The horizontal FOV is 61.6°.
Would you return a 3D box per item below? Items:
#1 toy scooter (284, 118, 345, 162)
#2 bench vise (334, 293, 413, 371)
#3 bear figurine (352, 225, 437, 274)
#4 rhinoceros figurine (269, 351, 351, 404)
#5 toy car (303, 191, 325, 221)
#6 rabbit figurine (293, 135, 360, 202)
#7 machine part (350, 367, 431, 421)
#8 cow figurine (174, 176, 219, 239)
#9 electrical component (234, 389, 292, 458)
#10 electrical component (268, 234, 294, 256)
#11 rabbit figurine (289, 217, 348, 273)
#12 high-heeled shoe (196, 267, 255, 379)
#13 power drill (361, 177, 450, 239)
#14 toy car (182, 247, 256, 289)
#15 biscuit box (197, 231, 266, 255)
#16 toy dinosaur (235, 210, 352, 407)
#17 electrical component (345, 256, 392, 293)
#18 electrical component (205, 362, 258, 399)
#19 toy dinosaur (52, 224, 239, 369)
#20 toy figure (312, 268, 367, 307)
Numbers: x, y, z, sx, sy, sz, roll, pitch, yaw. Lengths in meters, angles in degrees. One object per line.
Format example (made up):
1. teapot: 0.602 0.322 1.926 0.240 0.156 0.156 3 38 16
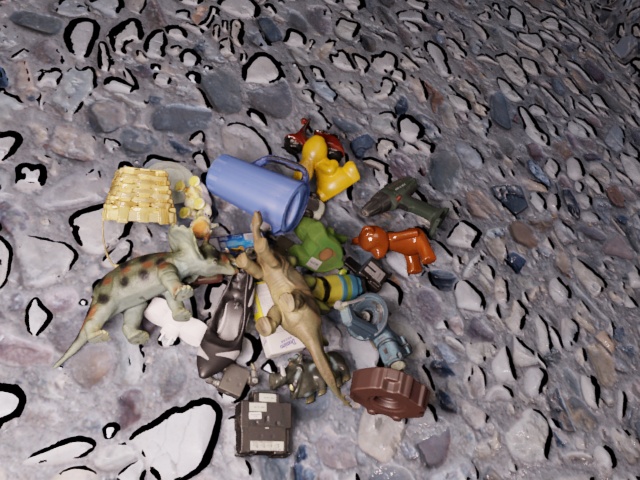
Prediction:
1. toy scooter: -0.013 -0.296 1.577 0.184 0.075 0.135 13 55 -12
2. bench vise: 0.116 0.209 1.268 0.240 0.129 0.224 35 35 -44
3. bear figurine: 0.195 0.021 1.450 0.196 0.120 0.132 -2 65 -24
4. rhinoceros figurine: -0.022 0.301 1.202 0.190 0.073 0.112 -11 67 -30
5. toy car: -0.083 -0.112 1.441 0.202 0.056 0.073 24 60 -9
6. rabbit figurine: 0.002 -0.201 1.493 0.162 0.122 0.173 -29 101 -9
7. machine part: 0.152 0.342 1.193 0.179 0.179 0.056 26 55 -9
8. cow figurine: -0.291 -0.065 1.298 0.068 0.098 0.167 -22 64 8
9. electrical component: -0.118 0.380 1.117 0.115 0.058 0.134 12 56 -21
10. electrical component: -0.098 0.023 1.370 0.094 0.021 0.063 30 53 -7
11. rabbit figurine: -0.003 -0.004 1.367 0.159 0.121 0.170 19 23 -32
12. high-heeled shoe: -0.194 0.164 1.131 0.086 0.145 0.249 15 32 1
13. power drill: 0.254 -0.086 1.554 0.207 0.085 0.232 27 44 20
14. toy car: -0.225 0.069 1.225 0.202 0.089 0.053 -15 72 -21
15. biscuit box: -0.224 0.027 1.282 0.203 0.062 0.059 -9 65 -30
16. toy dinosaur: -0.052 0.145 1.162 0.198 0.105 0.471 12 53 -61
17. electrical component: 0.123 0.082 1.422 0.119 0.047 0.075 44 52 4
18. electrical component: -0.184 0.291 1.149 0.102 0.045 0.078 31 51 -4
19. toy dinosaur: -0.367 0.096 1.089 0.405 0.131 0.192 -22 52 -5
20. toy figure: 0.032 0.118 1.329 0.180 0.089 0.082 -6 55 -25
